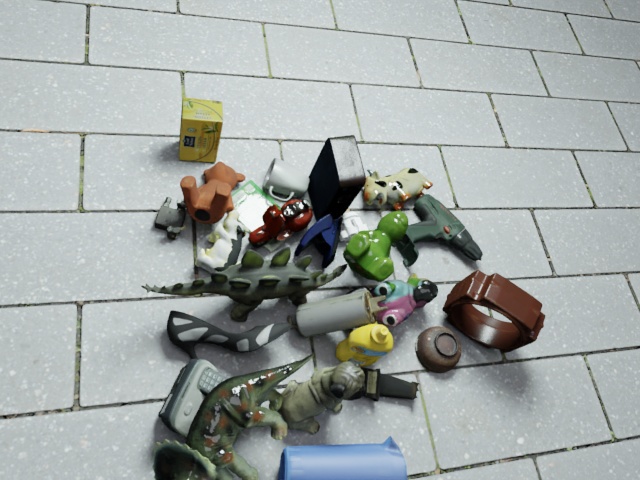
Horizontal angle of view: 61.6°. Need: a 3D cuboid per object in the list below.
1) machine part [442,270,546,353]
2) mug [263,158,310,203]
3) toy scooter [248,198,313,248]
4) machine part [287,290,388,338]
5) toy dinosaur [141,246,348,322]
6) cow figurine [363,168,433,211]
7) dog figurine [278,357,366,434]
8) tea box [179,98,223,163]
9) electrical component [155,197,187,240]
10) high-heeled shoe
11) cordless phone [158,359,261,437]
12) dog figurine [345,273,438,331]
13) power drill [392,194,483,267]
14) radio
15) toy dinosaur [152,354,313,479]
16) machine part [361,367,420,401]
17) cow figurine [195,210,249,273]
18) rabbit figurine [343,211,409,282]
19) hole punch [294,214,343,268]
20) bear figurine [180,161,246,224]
[{"bbox_3d":[0.414,0.177,1.295,0.201,0.201,0.087,33,61,1],"label":"machine part"},{"bbox_3d":[-0.085,-0.145,1.378,0.107,0.081,0.109,19,56,-16],"label":"mug"},{"bbox_3d":[-0.086,-0.052,1.279,0.184,0.135,0.075,-30,75,-27],"label":"toy scooter"},{"bbox_3d":[0.036,0.166,1.200,0.243,0.079,0.079,-16,62,22],"label":"machine part"},{"bbox_3d":[-0.144,0.091,1.170,0.471,0.198,0.105,-10,64,-23],"label":"toy dinosaur"},{"bbox_3d":[0.198,-0.145,1.460,0.195,0.085,0.127,-26,66,-32],"label":"cow figurine"},{"bbox_3d":[-0.005,0.317,1.100,0.172,0.190,0.121,-35,78,-27],"label":"dog figurine"},{"bbox_3d":[-0.295,-0.266,1.322,0.098,0.169,0.068,1,64,-15],"label":"tea box"},{"bbox_3d":[-0.346,-0.053,1.269,0.078,0.045,0.102,22,59,-7],"label":"electrical component"},{"bbox_3d":[-0.198,0.181,1.158,0.249,0.086,0.145,-21,87,-9],"label":"high-heeled shoe"},{"bbox_3d":[-0.218,0.340,1.092,0.184,0.089,0.146,32,58,-16],"label":"cordless phone"},{"bbox_3d":[0.177,0.144,1.299,0.219,0.192,0.108,-12,84,-54],"label":"dog figurine"},{"bbox_3d":[0.301,-0.006,1.426,0.207,0.086,0.232,-27,72,-23],"label":"power drill"},{"bbox_3d":[0.036,-0.145,1.329,0.073,0.229,0.131,-8,70,-18],"label":"radio"},{"bbox_3d":[-0.174,0.346,1.021,0.192,0.131,0.405,46,58,-28],"label":"toy dinosaur"},{"bbox_3d":[0.159,0.335,1.231,0.139,0.039,0.084,10,53,-10],"label":"machine part"},{"bbox_3d":[-0.215,0.009,1.264,0.098,0.068,0.167,32,62,-6],"label":"cow figurine"},{"bbox_3d":[0.146,0.011,1.269,0.121,0.159,0.170,43,79,5],"label":"rabbit figurine"},{"bbox_3d":[-0.003,-0.004,1.305,0.092,0.142,0.116,18,71,-4],"label":"hole punch"},{"bbox_3d":[-0.246,-0.134,1.276,0.120,0.131,0.196,14,47,2],"label":"bear figurine"}]
